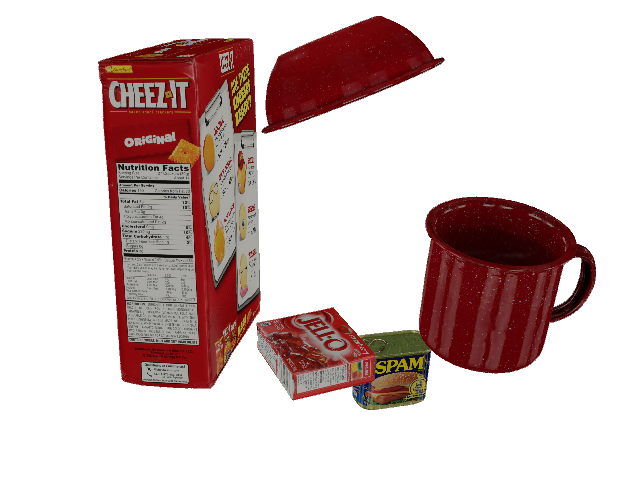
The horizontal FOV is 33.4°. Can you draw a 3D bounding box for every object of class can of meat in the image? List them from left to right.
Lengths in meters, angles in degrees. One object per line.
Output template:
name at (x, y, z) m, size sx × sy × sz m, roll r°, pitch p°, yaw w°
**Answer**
can of meat at (0.093, 0.170, 1.401) m, size 0.102 × 0.084 × 0.057 m, roll -4°, pitch 25°, yaw -19°

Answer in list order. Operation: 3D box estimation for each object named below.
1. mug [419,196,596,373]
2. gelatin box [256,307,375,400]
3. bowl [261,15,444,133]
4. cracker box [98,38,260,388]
mug at (0.118, 0.028, 0.675) m, size 0.117 × 0.081 × 0.093 m, roll -3°, pitch 30°, yaw -16°
gelatin box at (-0.005, 0.092, 0.888) m, size 0.073 × 0.030 × 0.089 m, roll -10°, pitch 27°, yaw -20°
bowl at (0.017, -0.142, 0.878) m, size 0.162 × 0.055 × 0.162 m, roll -22°, pitch 8°, yaw 3°
cracker box at (-0.092, -0.026, 0.740) m, size 0.072 × 0.214 × 0.164 m, roll 1°, pitch 15°, yaw 9°
